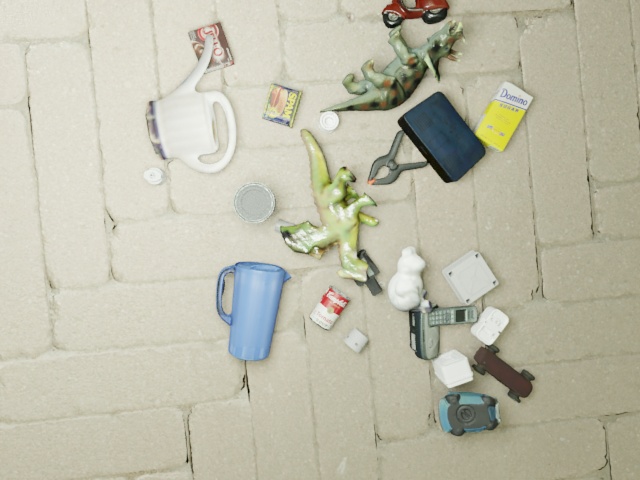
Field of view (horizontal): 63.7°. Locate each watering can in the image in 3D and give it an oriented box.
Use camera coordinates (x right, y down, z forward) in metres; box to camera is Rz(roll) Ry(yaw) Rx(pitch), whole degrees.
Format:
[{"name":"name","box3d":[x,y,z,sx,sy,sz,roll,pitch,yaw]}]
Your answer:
[{"name":"watering can","box3d":[-0.337,-0.338,1.322,0.104,0.224,0.346,-129,29,-83]}]

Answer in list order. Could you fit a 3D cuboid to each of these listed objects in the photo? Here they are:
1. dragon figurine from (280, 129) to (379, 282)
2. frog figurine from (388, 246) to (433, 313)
[{"name":"dragon figurine","box3d":[0.004,-0.067,1.341,0.411,0.244,0.121,50,173,5]},{"name":"frog figurine","box3d":[0.226,0.104,1.354,0.122,0.140,0.157,-12,114,24]}]
